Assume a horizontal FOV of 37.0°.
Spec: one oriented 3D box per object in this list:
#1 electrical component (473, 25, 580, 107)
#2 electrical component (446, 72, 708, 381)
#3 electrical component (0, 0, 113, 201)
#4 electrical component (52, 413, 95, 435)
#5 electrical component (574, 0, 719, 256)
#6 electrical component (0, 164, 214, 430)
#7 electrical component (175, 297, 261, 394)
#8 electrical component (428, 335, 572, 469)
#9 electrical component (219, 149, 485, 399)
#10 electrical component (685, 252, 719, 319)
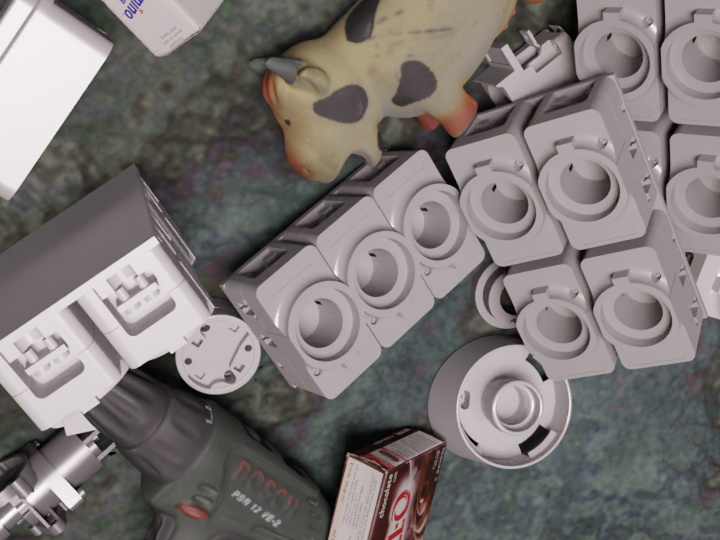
[{"bbox_3d":[0.120,-0.127,0.726,0.064,0.042,0.081,-38,112,-3],"label":"electrical component"},{"bbox_3d":[0.143,-0.020,0.702,0.105,0.060,0.186,-13,116,32],"label":"electrical component"},{"bbox_3d":[-0.201,-0.107,0.628,0.057,0.078,0.113,33,96,-24],"label":"electrical component"},{"bbox_3d":[-0.177,0.071,0.707,0.066,0.048,0.055,-11,117,-11],"label":"electrical component"},{"bbox_3d":[0.203,-0.102,0.694,0.060,0.105,0.186,-49,137,-42],"label":"electrical component"},{"bbox_3d":[-0.151,0.010,0.618,0.105,0.186,0.060,-35,112,-3],"label":"electrical component"},{"bbox_3d":[-0.098,0.049,0.719,0.055,0.047,0.055,-4,108,-14],"label":"electrical component"},{"bbox_3d":[0.104,0.098,0.792,0.099,0.064,0.099,-1,93,-16],"label":"electrical component"},{"bbox_3d":[0.000,0.000,0.698,0.150,0.062,0.089,-41,113,-21],"label":"electrical component"},{"bbox_3d":[0.292,-0.037,0.789,0.089,0.061,0.150,14,102,-18],"label":"electrical component"}]
